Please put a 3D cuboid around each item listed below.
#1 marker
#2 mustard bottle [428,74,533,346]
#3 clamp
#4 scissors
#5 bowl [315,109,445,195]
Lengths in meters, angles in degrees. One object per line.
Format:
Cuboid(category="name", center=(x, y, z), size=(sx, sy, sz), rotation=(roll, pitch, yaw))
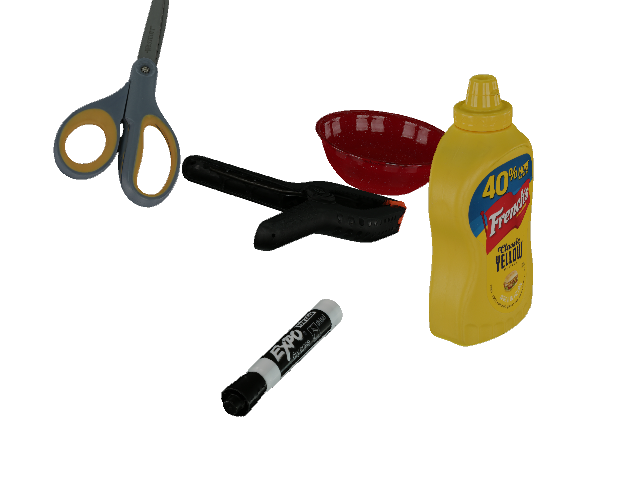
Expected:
Cuboid(category="marker", center=(-0.022, 0.069, 0.635), size=(0.020, 0.020, 0.120), rotation=(0, 23, 31))
Cuboid(category="mustard bottle", center=(0.117, -0.026, 0.774), size=(0.096, 0.192, 0.058), rotation=(-25, 32, -39))
Cuboid(category="clamp", center=(-0.006, -0.025, 0.960), size=(0.209, 0.036, 0.165), rotation=(8, 23, -28))
Cuboid(category="scissors", center=(-0.146, -0.115, 0.770), size=(0.096, 0.202, 0.016), rotation=(0, -26, -20))
Cuboid(category="bowl", center=(0.070, -0.095, 1.211), size=(0.162, 0.055, 0.162), rotation=(7, 27, -4))
